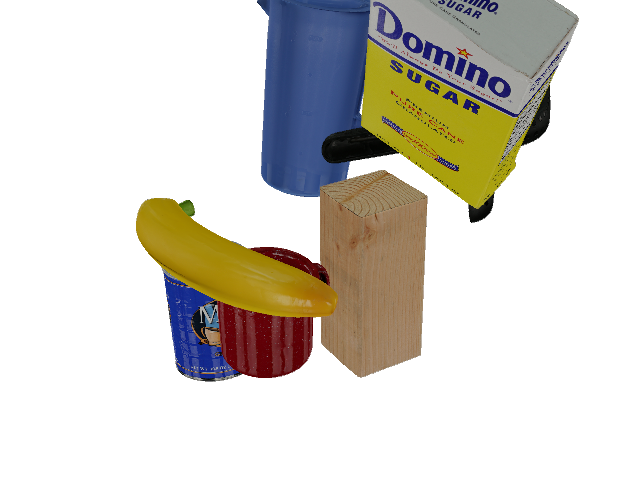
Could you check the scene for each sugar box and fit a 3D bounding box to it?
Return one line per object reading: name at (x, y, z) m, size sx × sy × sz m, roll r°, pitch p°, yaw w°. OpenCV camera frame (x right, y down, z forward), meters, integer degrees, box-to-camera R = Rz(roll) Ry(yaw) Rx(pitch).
sugar box at (0.070, -0.085, 0.567) m, size 0.093 × 0.048 × 0.176 m, roll 36°, pitch -12°, yaw 12°

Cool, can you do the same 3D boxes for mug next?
mug at (-0.039, 0.060, 0.931) m, size 0.117 × 0.081 × 0.093 m, roll -28°, pitch 43°, yaw -35°

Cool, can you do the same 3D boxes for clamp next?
clamp at (0.129, -0.087, 0.872) m, size 0.209 × 0.036 × 0.165 m, roll -29°, pitch 42°, yaw -27°

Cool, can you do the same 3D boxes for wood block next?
wood block at (0.058, 0.038, 1.212) m, size 0.090 × 0.206 × 0.090 m, roll -17°, pitch 32°, yaw -27°

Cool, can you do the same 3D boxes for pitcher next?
pitcher at (0.002, -0.178, 1.285) m, size 0.144 × 0.243 × 0.149 m, roll -7°, pitch 28°, yaw -27°

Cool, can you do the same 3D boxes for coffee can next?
coffee can at (-0.131, 0.083, 1.281) m, size 0.103 × 0.140 × 0.103 m, roll -3°, pitch 25°, yaw 1°

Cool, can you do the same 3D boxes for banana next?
banana at (-0.069, 0.006, 0.687) m, size 0.069 × 0.037 × 0.198 m, roll -16°, pitch 30°, yaw -30°
